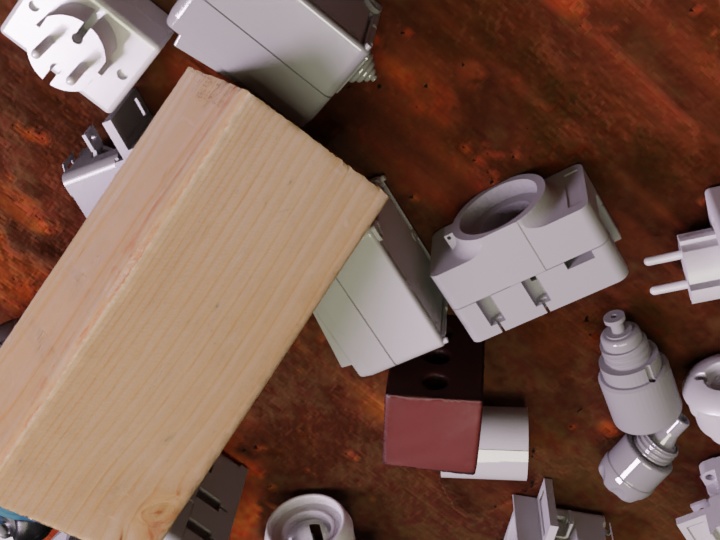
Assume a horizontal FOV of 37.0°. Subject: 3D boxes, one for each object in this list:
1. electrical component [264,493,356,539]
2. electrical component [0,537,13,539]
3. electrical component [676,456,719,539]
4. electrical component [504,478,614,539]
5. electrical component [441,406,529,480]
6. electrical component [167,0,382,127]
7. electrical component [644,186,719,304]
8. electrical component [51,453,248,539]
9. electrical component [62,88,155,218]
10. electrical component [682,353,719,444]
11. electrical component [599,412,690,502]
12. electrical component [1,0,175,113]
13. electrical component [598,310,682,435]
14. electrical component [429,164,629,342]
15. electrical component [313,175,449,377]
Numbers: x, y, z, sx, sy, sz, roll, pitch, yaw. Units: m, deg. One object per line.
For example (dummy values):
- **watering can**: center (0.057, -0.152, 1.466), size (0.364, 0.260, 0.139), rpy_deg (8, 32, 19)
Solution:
- **electrical component**: center (-0.030, 0.182, 0.694), size (0.078, 0.058, 0.057), rpy_deg (-5, 124, 9)
- **electrical component**: center (-0.257, 0.159, 0.703), size (0.096, 0.061, 0.061), rpy_deg (-35, 112, 24)
- **electrical component**: center (0.230, 0.138, 0.632), size (0.081, 0.063, 0.042), rpy_deg (-26, 116, 21)
- **electrical component**: center (0.124, 0.177, 0.682), size (0.064, 0.042, 0.081), rpy_deg (9, 123, -3)
- **electrical component**: center (0.059, 0.102, 0.642), size (0.081, 0.043, 0.043), rpy_deg (1, 121, 6)
- **electrical component**: center (-0.036, -0.114, 0.510), size (0.096, 0.061, 0.061), rpy_deg (37, 119, -15)
- **electrical component**: center (0.188, -0.004, 0.559), size (0.077, 0.047, 0.065), rpy_deg (-12, 119, 14)
- **electrical component**: center (-0.149, 0.178, 0.686), size (0.062, 0.089, 0.150), rpy_deg (39, 118, -17)
- **electrical component**: center (-0.118, -0.049, 0.572), size (0.064, 0.042, 0.081), rpy_deg (-17, 118, 20)
- **electrical component**: center (0.213, 0.081, 0.611), size (0.048, 0.048, 0.062), rpy_deg (-17, 125, 16)
- **electrical component**: center (0.172, 0.108, 0.637), size (0.035, 0.035, 0.061), rpy_deg (29, 118, -11)
- **electrical component**: center (-0.134, -0.110, 0.515), size (0.066, 0.076, 0.047), rpy_deg (38, 118, -16)
- **electrical component**: center (0.154, 0.057, 0.605), size (0.040, 0.040, 0.078), rpy_deg (-17, 118, 16)
- **electrical component**: center (0.085, -0.012, 0.565), size (0.089, 0.050, 0.055), rpy_deg (-26, 115, 20)
- **electrical component**: center (0.000, 0.000, 0.575), size (0.061, 0.061, 0.096), rpy_deg (-24, 116, 20)
